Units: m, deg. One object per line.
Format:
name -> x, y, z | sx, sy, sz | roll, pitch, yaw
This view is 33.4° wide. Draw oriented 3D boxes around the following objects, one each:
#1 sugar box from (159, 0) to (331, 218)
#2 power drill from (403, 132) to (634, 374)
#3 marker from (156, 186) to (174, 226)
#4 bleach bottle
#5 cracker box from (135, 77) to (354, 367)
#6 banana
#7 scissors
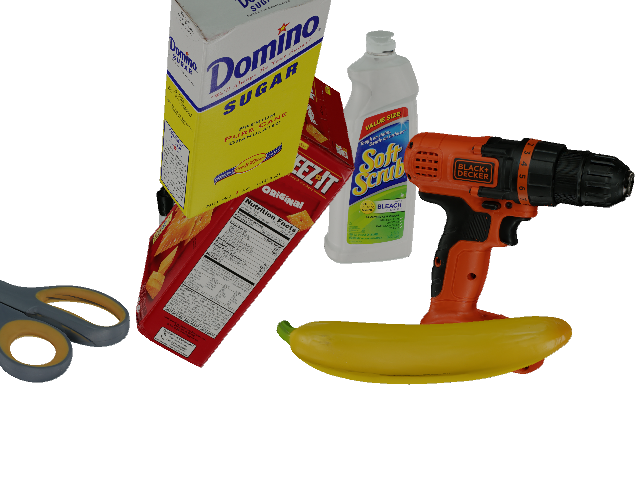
sugar box -> -0.051, -0.094, 0.685 | 0.093, 0.048, 0.176 | -27, -23, -25
power drill -> 0.152, 0.009, 0.866 | 0.185, 0.188, 0.057 | 10, 15, 28
marker -> -0.156, 0.000, 1.094 | 0.020, 0.121, 0.020 | 0, 29, 0
bleach bottle -> 0.055, -0.101, 1.165 | 0.102, 0.251, 0.068 | -4, 25, -8
cracker box -> -0.066, -0.028, 0.876 | 0.072, 0.214, 0.164 | 31, 22, -18
banana -> 0.065, 0.066, 0.690 | 0.198, 0.037, 0.069 | 1, 27, 6
scissors -> -0.227, 0.045, 0.709 | 0.202, 0.016, 0.096 | 12, 35, 12
